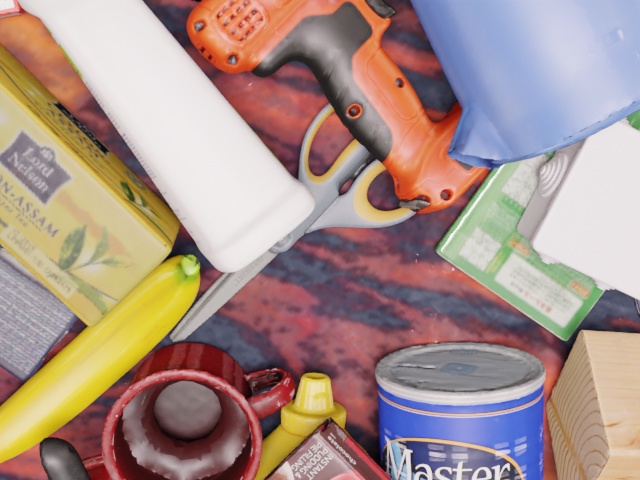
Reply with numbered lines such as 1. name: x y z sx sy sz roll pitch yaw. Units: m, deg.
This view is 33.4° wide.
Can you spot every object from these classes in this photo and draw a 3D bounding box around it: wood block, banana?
1. wood block: 0.257 0.122 0.658 0.206 0.091 0.090 4 138 -4
2. banana: -0.137 0.068 0.652 0.198 0.069 0.037 -43 76 13

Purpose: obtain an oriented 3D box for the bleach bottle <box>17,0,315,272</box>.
1. bleach bottle: -0.107 -0.099 0.592 0.068 0.103 0.251 -39 100 -7

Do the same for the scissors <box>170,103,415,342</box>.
1. scissors: -0.004 0.001 0.672 0.096 0.016 0.202 30 97 -7

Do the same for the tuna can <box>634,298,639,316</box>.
1. tuna can: 0.248 0.032 0.684 0.086 0.034 0.086 -1 101 -4

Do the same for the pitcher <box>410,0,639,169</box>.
1. pitcher: 0.102 -0.171 0.547 0.145 0.149 0.243 -27 91 40

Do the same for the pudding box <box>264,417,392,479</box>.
1. pudding box: -0.003 0.173 0.616 0.090 0.039 0.114 45 108 4

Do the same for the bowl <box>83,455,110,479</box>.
1. bowl: -0.124 0.222 0.687 0.162 0.055 0.162 -1 101 -3

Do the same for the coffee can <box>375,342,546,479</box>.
1. coffee can: 0.087 0.144 0.660 0.102 0.103 0.140 -3 101 -3

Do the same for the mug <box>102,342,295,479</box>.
1. mug: -0.071 0.107 0.654 0.117 0.081 0.093 -25 101 2

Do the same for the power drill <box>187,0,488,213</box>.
1. power drill: 0.044 -0.123 0.624 0.187 0.057 0.184 45 84 -7

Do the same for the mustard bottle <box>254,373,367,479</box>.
1. mustard bottle: -0.008 0.179 0.682 0.096 0.058 0.192 0 100 -22

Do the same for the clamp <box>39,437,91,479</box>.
1. clamp: -0.140 0.207 0.635 0.120 0.039 0.171 -38 103 17

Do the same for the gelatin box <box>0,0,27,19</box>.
1. gelatin box: -0.223 -0.159 0.622 0.089 0.030 0.073 -14 101 -4
